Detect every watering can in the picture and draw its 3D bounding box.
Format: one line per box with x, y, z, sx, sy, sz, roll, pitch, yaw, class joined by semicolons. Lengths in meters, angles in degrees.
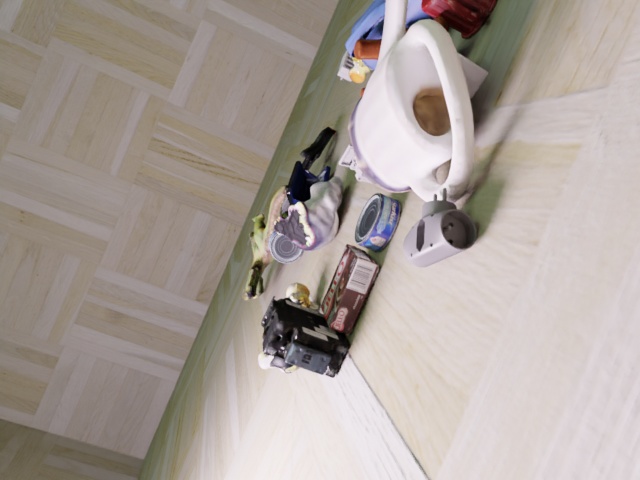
0.105;-0.201;0.653;0.221;0.104;0.351;133;126;-69;watering can

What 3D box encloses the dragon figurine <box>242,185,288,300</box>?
-0.147;0.044;1.356;0.402;0.122;0.248;111;172;-63;dragon figurine

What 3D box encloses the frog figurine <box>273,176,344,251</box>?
0.003;-0.053;1.055;0.162;0.124;0.134;-32;-24;-39;frog figurine
